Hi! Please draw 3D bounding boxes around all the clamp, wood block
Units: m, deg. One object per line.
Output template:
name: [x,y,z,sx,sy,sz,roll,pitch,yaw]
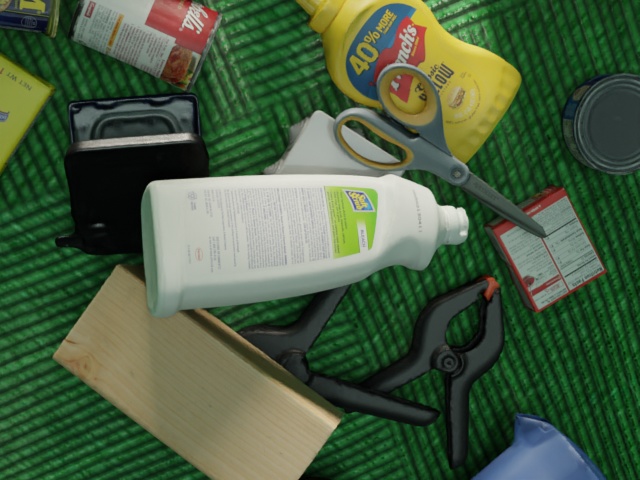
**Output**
clamp: [-0.018,0.097,0.900,0.210,0.036,0.164,-14,88,2]
clamp: [0.115,0.113,0.928,0.120,0.039,0.171,37,96,-13]
wood block: [-0.092,0.116,0.841,0.206,0.090,0.091,36,92,6]

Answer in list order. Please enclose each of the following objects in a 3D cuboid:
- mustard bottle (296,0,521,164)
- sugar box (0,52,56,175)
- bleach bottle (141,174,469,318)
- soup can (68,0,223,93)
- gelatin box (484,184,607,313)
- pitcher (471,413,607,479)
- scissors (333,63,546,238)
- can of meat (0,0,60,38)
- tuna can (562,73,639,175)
mustard bottle: [0.062,-0.148,0.866,0.191,0.058,0.096,33,99,-12]
sugar box: [-0.293,-0.070,0.832,0.093,0.048,0.176,32,92,-12]
bleach bottle: [-0.005,0.001,0.812,0.250,0.068,0.102,-2,78,-18]
soup can: [-0.135,-0.165,0.828,0.102,0.068,0.068,23,95,-11]
gelatin box: [0.195,0.008,0.927,0.073,0.030,0.089,-31,102,-4]
pitcher: [0.152,0.282,0.917,0.243,0.149,0.145,-38,134,3]
scissors: [0.110,-0.074,0.853,0.201,0.016,0.096,18,105,-12]
can of meat: [-0.238,-0.209,0.802,0.083,0.057,0.102,4,100,-22]
tuna can: [0.252,-0.100,0.915,0.086,0.034,0.086,-1,100,-8]
